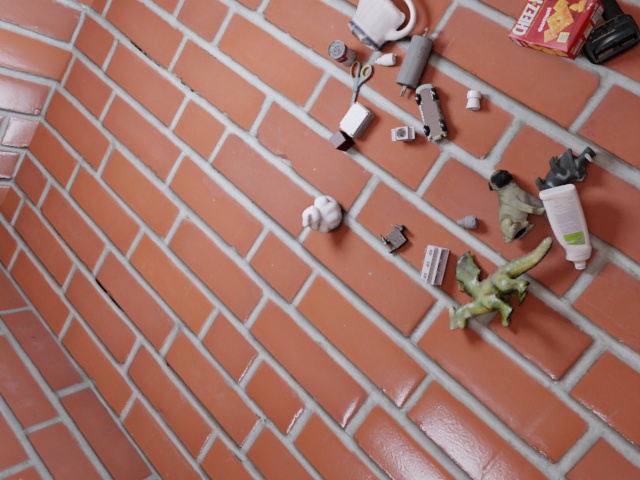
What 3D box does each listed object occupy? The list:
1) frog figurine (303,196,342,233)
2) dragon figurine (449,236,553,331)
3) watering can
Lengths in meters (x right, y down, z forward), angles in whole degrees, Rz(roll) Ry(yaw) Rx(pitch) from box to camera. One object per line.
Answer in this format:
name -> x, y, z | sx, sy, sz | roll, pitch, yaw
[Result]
frog figurine -> 0.006, -0.094, 1.877 | 0.123, 0.137, 0.159 | 5, 3, 27
dragon figurine -> 0.534, 0.124, 1.626 | 0.245, 0.407, 0.122 | 32, 13, 33
watering can -> 0.188, -0.823, 1.831 | 0.221, 0.351, 0.104 | -46, -19, 20
